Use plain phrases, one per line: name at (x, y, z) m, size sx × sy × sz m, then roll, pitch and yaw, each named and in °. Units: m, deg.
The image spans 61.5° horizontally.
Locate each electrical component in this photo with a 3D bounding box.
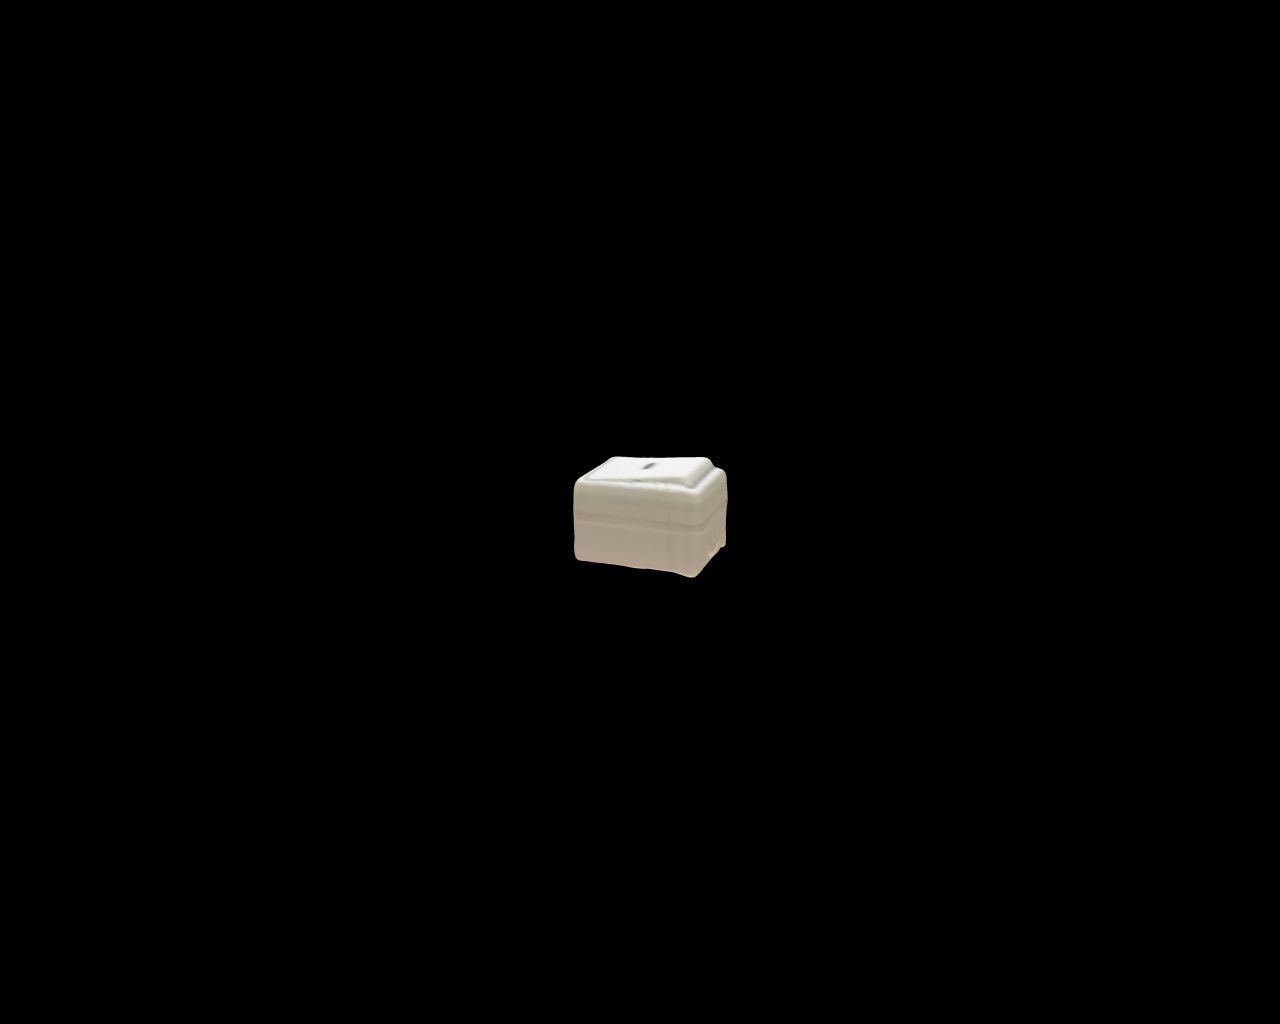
electrical component at (0.001, -0.003, 0.650) m, size 0.096 × 0.061 × 0.062 m, roll 7°, pitch 20°, yaw 20°
